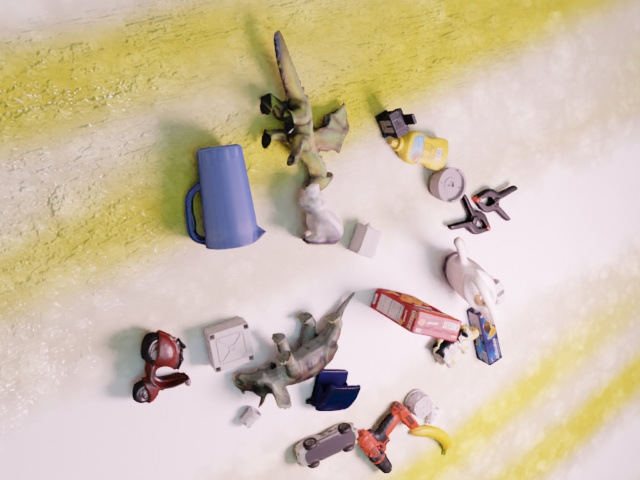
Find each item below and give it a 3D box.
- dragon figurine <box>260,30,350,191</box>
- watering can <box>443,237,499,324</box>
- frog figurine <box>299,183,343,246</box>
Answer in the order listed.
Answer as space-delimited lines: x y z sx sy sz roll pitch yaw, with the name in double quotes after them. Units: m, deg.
-0.023 -0.313 1.331 0.244 0.123 0.407 -8 105 -43 "dragon figurine"
0.444 0.098 1.549 0.104 0.228 0.343 -30 112 1 "watering can"
0.004 -0.068 1.348 0.123 0.138 0.159 5 96 9 "frog figurine"
